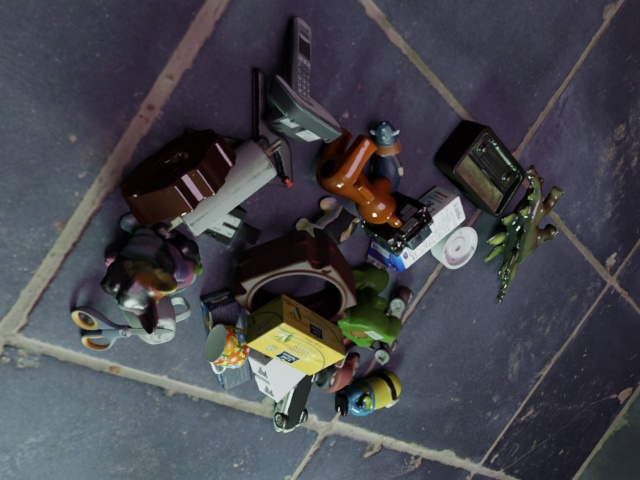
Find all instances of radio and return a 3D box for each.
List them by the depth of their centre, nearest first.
[{"bbox_3d":[0.370,-0.161,1.224,0.229,0.073,0.131,33,93,-41],"label":"radio"}]

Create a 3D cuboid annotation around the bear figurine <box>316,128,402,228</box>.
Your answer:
[{"bbox_3d":[0.091,-0.111,1.032,0.195,0.120,0.132,26,95,-36],"label":"bear figurine"}]

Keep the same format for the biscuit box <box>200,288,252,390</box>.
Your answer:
[{"bbox_3d":[-0.183,0.197,1.050,0.063,0.059,0.202,-18,121,-26],"label":"biscuit box"}]

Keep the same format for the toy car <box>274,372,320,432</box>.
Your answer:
[{"bbox_3d":[-0.055,0.347,1.214,0.073,0.056,0.201,-1,115,-40],"label":"toy car"}]

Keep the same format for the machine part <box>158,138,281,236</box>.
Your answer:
[{"bbox_3d":[-0.157,-0.085,0.867,0.243,0.079,0.079,-40,128,-10],"label":"machine part"}]

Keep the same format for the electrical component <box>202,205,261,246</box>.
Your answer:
[{"bbox_3d":[-0.164,-0.032,0.955,0.119,0.048,0.074,20,101,-39],"label":"electrical component"}]

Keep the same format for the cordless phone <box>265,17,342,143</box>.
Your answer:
[{"bbox_3d":[-0.021,-0.269,0.916,0.146,0.089,0.184,17,75,-55],"label":"cordless phone"}]

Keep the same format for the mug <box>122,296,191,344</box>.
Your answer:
[{"bbox_3d":[-0.276,0.131,0.925,0.109,0.107,0.080,-1,115,-31],"label":"mug"}]

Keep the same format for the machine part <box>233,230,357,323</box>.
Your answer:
[{"bbox_3d":[-0.045,0.087,1.008,0.201,0.087,0.201,-19,134,14],"label":"machine part"}]

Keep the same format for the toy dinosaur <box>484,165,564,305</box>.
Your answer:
[{"bbox_3d":[0.502,-0.001,1.358,0.198,0.105,0.470,-39,141,-18],"label":"toy dinosaur"}]

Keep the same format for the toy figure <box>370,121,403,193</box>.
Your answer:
[{"bbox_3d":[0.132,-0.168,1.074,0.064,0.058,0.154,-9,123,-5],"label":"toy figure"}]

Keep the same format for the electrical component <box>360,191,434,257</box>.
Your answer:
[{"bbox_3d":[0.166,-0.032,1.117,0.115,0.134,0.058,-43,129,-5],"label":"electrical component"}]

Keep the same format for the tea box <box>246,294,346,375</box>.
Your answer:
[{"bbox_3d":[-0.043,0.178,0.993,0.098,0.068,0.169,-35,130,27],"label":"tea box"}]

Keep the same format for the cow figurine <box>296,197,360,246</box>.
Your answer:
[{"bbox_3d":[-0.002,-0.001,1.046,0.167,0.098,0.068,-42,135,-9],"label":"cow figurine"}]

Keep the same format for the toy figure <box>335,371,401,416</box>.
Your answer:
[{"bbox_3d":[0.124,0.382,1.332,0.180,0.082,0.089,-4,117,-29],"label":"toy figure"}]

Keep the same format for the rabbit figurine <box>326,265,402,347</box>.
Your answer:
[{"bbox_3d":[0.091,0.125,1.165,0.159,0.121,0.170,29,56,-20],"label":"rabbit figurine"}]

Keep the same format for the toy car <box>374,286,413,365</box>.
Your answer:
[{"bbox_3d":[0.171,0.201,1.278,0.089,0.053,0.202,-38,145,-66],"label":"toy car"}]

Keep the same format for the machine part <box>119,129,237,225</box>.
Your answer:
[{"bbox_3d":[-0.213,-0.099,0.809,0.179,0.180,0.056,-38,124,-12],"label":"machine part"}]

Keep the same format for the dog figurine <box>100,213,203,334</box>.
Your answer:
[{"bbox_3d":[-0.250,0.059,0.836,0.191,0.219,0.108,24,102,-38],"label":"dog figurine"}]

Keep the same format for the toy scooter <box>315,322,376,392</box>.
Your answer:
[{"bbox_3d":[0.066,0.267,1.242,0.135,0.075,0.183,9,103,-38],"label":"toy scooter"}]
